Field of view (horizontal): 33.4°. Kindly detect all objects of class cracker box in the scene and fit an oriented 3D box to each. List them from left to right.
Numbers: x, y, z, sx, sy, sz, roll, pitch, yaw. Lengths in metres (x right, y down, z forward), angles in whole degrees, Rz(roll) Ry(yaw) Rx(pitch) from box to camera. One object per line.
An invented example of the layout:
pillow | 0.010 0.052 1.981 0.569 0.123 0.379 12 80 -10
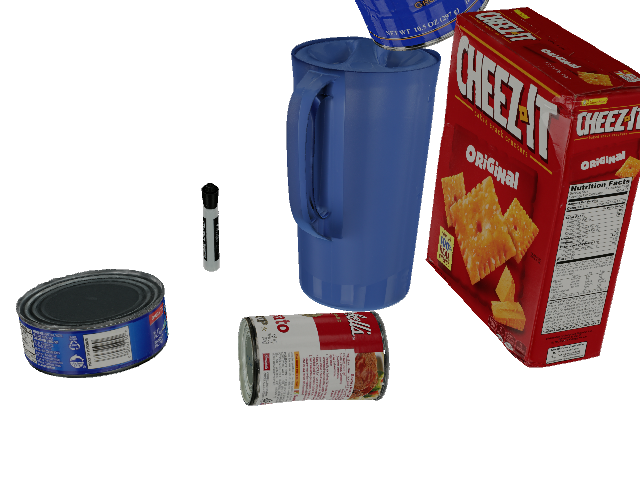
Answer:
cracker box | 0.148 -0.040 0.775 0.072 0.214 0.164 -9 32 -20

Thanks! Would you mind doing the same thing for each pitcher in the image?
pitcher | 0.030 -0.058 0.983 0.149 0.243 0.145 -3 24 -12

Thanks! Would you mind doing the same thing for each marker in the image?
marker | -0.123 -0.015 1.198 0.020 0.121 0.020 2 42 -2

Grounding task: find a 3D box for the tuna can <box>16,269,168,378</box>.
tuna can | -0.133 0.048 0.628 0.086 0.034 0.086 -3 20 1

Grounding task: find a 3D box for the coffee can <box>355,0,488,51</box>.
coffee can | 0.059 -0.231 0.809 0.103 0.102 0.140 0 -43 34

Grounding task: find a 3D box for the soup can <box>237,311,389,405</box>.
soup can | -0.007 0.089 0.803 0.102 0.068 0.069 -1 0 -14
